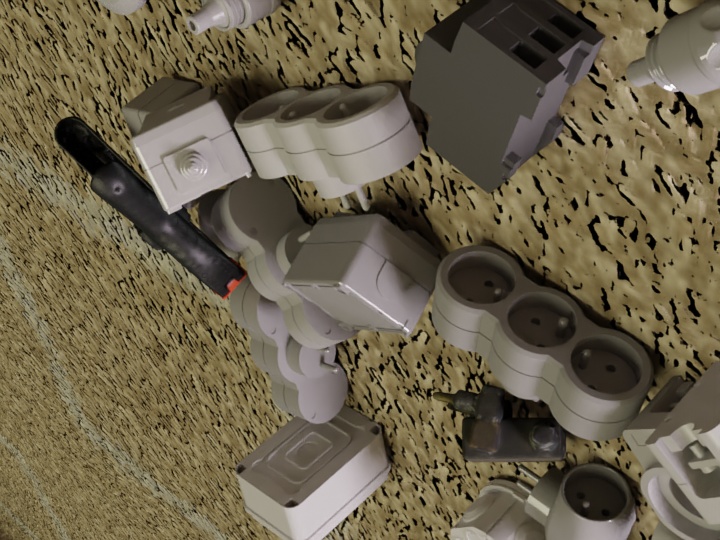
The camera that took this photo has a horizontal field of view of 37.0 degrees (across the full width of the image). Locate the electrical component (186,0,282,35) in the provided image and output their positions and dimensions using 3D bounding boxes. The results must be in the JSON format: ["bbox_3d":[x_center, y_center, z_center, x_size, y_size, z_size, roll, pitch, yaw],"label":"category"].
[{"bbox_3d":[-0.075,-0.156,0.627,0.035,0.061,0.035,35,148,26],"label":"electrical component"}]

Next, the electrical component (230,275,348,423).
[{"bbox_3d":[-0.045,0.064,0.847,0.074,0.052,0.138,14,135,47],"label":"electrical component"}]

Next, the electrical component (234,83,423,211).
[{"bbox_3d":[-0.015,-0.068,0.653,0.138,0.052,0.073,10,131,51],"label":"electrical component"}]

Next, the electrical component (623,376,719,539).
[{"bbox_3d":[0.187,0.108,0.568,0.089,0.056,0.050,56,151,-10],"label":"electrical component"}]

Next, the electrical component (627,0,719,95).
[{"bbox_3d":[0.134,-0.088,0.439,0.035,0.035,0.061,57,153,-11],"label":"electrical component"}]

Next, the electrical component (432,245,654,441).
[{"bbox_3d":[0.100,0.051,0.628,0.138,0.052,0.073,36,148,24],"label":"electrical component"}]

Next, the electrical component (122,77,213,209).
[{"bbox_3d":[-0.120,-0.089,0.783,0.076,0.047,0.083,16,137,33],"label":"electrical component"}]

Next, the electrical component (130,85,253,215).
[{"bbox_3d":[-0.109,-0.081,0.704,0.096,0.062,0.061,-105,-10,-77],"label":"electrical component"}]

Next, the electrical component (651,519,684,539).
[{"bbox_3d":[0.215,0.180,0.627,0.077,0.043,0.079,23,142,39],"label":"electrical component"}]

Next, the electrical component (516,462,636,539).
[{"bbox_3d":[0.136,0.156,0.707,0.079,0.044,0.077,33,146,29],"label":"electrical component"}]

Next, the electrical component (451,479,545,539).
[{"bbox_3d":[0.110,0.197,0.785,0.080,0.051,0.080,35,148,26],"label":"electrical component"}]

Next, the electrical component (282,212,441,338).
[{"bbox_3d":[0.000,0.000,0.694,0.062,0.061,0.096,36,163,-25],"label":"electrical component"}]

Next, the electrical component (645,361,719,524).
[{"bbox_3d":[0.186,0.071,0.493,0.055,0.089,0.050,52,151,-2],"label":"electrical component"}]

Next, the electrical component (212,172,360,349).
[{"bbox_3d":[-0.043,-0.010,0.761,0.138,0.052,0.074,54,151,-5],"label":"electrical component"}]

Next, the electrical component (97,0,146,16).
[{"bbox_3d":[-0.151,-0.208,0.684,0.080,0.051,0.080,35,147,26],"label":"electrical component"}]

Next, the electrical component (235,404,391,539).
[{"bbox_3d":[-0.038,0.169,0.898,0.078,0.113,0.057,25,139,38],"label":"electrical component"}]

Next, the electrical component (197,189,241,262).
[{"bbox_3d":[-0.105,-0.028,0.838,0.040,0.040,0.078,38,149,22],"label":"electrical component"}]
